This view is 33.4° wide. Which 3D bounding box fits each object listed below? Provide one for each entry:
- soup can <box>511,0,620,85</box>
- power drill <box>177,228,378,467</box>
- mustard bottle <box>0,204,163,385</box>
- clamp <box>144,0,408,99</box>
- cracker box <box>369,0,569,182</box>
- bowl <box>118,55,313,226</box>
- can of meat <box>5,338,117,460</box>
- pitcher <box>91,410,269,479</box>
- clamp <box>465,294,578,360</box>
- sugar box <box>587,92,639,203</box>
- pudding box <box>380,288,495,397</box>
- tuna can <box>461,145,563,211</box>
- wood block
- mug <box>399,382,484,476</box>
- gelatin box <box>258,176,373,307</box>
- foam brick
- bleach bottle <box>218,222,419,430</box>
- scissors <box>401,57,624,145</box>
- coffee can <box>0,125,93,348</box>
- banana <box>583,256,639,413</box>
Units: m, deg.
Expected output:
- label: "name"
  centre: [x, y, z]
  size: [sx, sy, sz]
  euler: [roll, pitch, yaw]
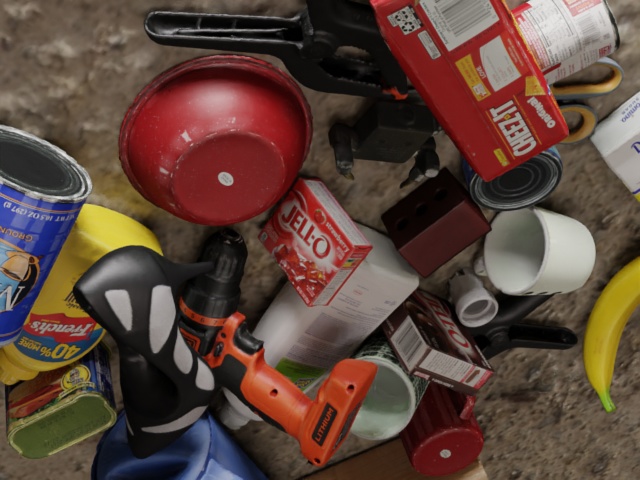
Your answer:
- label: "soup can"
  centre: [0.177, -0.158, 0.848]
  size: [0.102, 0.068, 0.068]
  euler: [-26, 133, 5]
- label: "power drill"
  centre: [-0.046, 0.100, 0.947]
  size: [0.188, 0.057, 0.185]
  euler: [29, 122, 16]
- label: "mustard bottle"
  centre: [-0.223, 0.057, 0.914]
  size: [0.096, 0.058, 0.192]
  euler: [20, 122, -39]
- label: "clamp"
  centre: [-0.014, -0.153, 0.798]
  size: [0.165, 0.036, 0.209]
  euler: [-20, 148, 32]
- label: "cracker box"
  centre: [0.073, -0.166, 0.708]
  size: [0.072, 0.214, 0.164]
  euler: [-30, 132, 13]
- label: "bowl"
  centre: [-0.078, -0.065, 0.856]
  size: [0.162, 0.055, 0.162]
  euler: [-9, 132, -10]
- label: "can of meat"
  centre: [-0.236, 0.141, 0.968]
  size: [0.102, 0.084, 0.057]
  euler: [-27, 131, 5]
- label: "pitcher"
  centre: [-0.106, 0.267, 1.083]
  size: [0.145, 0.149, 0.242]
  euler: [-29, 136, 7]
- label: "clamp"
  centre: [0.187, 0.095, 1.095]
  size: [0.171, 0.039, 0.120]
  euler: [-22, 128, 10]
- label: "sugar box"
  centre: [0.331, -0.068, 0.994]
  size: [0.093, 0.048, 0.176]
  euler: [-38, 127, 15]
- label: "pudding box"
  centre: [0.103, 0.090, 1.012]
  size: [0.089, 0.113, 0.039]
  euler: [22, 116, -33]
- label: "tuna can"
  centre: [0.169, -0.063, 0.940]
  size: [0.086, 0.034, 0.086]
  euler: [-5, 143, -4]
- label: "wood block"
  centre: [0.085, 0.289, 1.197]
  size: [0.206, 0.091, 0.090]
  euler: [-23, 133, 3]
- label: "mug"
  centre: [0.129, 0.187, 1.127]
  size: [0.093, 0.081, 0.117]
  euler: [16, 123, -29]
- label: "gelatin box"
  centre: [-0.006, 0.001, 0.914]
  size: [0.030, 0.089, 0.073]
  euler: [0, 135, -49]
- label: "foam brick"
  centre: [0.104, -0.015, 0.961]
  size: [0.078, 0.053, 0.051]
  euler: [-38, 131, 14]
- label: "bleach bottle"
  centre: [-0.022, 0.093, 1.009]
  size: [0.102, 0.068, 0.251]
  euler: [23, 122, -34]
- label: "scissors"
  centre: [0.165, -0.110, 0.922]
  size: [0.201, 0.016, 0.096]
  euler: [-14, 133, -6]
- label: "coffee can"
  centre: [-0.248, -0.002, 0.809]
  size: [0.102, 0.103, 0.140]
  euler: [19, 113, -31]
- label: "banana"
  centre: [0.313, 0.082, 1.106]
  size: [0.037, 0.070, 0.198]
  euler: [-15, 128, -39]
